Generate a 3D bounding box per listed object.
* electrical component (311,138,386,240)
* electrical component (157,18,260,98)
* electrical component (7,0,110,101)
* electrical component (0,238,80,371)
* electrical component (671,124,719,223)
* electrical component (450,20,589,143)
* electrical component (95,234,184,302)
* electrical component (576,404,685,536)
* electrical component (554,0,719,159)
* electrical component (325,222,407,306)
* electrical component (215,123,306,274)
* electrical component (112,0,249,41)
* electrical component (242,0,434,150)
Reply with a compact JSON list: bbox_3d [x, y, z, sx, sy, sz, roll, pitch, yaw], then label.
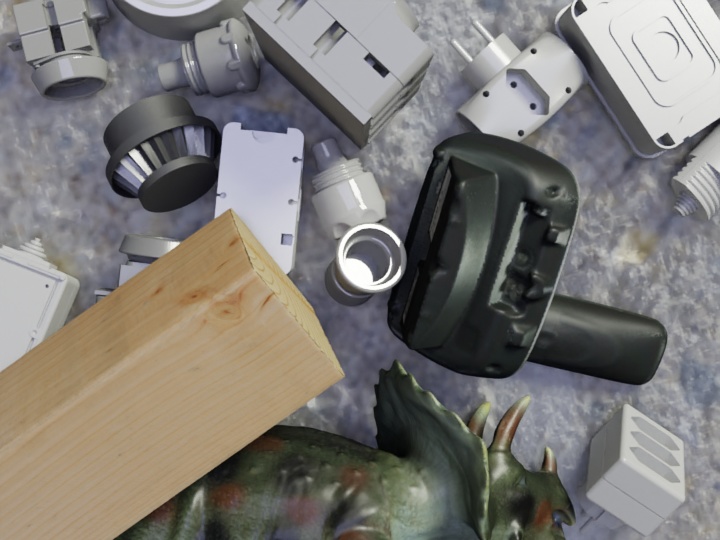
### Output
[{"bbox_3d":[-0.012,-0.053,0.688,0.043,0.043,0.062,-23,89,-1],"label":"electrical component"},{"bbox_3d":[-0.097,-0.130,0.686,0.062,0.048,0.048,-15,91,6],"label":"electrical component"},{"bbox_3d":[-0.188,-0.141,0.683,0.066,0.048,0.055,-15,83,-1],"label":"electrical component"},{"bbox_3d":[-0.220,0.026,0.678,0.062,0.061,0.096,22,83,-3],"label":"electrical component"},{"bbox_3d":[0.234,-0.066,0.693,0.081,0.043,0.043,-45,91,0],"label":"electrical component"},{"bbox_3d":[0.092,-0.124,0.690,0.077,0.043,0.079,-42,91,-1],"label":"electrical component"},{"bbox_3d":[-0.125,0.008,0.679,0.078,0.058,0.057,6,93,-1],"label":"electrical component"},{"bbox_3d":[0.164,0.139,0.686,0.047,0.065,0.076,34,119,-1],"label":"electrical component"},{"bbox_3d":[0.185,-0.136,0.685,0.078,0.057,0.113,-33,91,-1],"label":"electrical component"},{"bbox_3d":[0.000,0.000,0.677,0.044,0.065,0.044,3,75,-12],"label":"electrical component"},{"bbox_3d":[-0.063,-0.043,0.680,0.050,0.056,0.089,6,90,-1],"label":"electrical component"},{"bbox_3d":[-0.116,-0.204,0.676,0.108,0.060,0.108,0,90,-1],"label":"electrical component"},{"bbox_3d":[-0.009,-0.130,0.634,0.089,0.150,0.061,43,91,-1],"label":"electrical component"}]
